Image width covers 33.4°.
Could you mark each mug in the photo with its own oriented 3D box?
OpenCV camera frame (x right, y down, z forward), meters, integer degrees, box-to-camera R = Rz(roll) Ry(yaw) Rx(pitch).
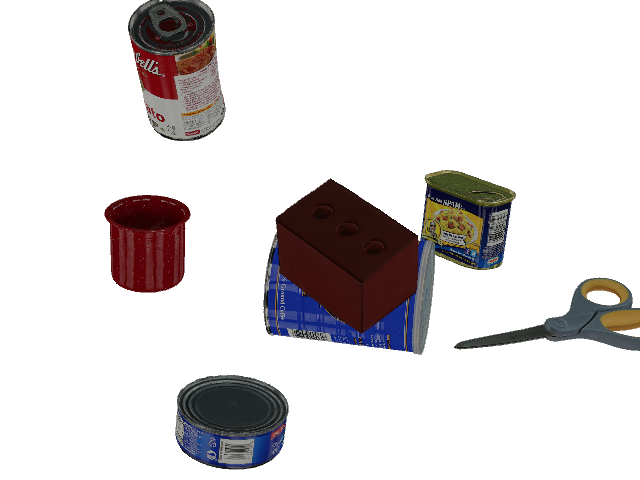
[{"bbox_3d":[-0.199,0.001,1.190,0.093,0.081,0.117,-19,34,-38],"label":"mug"}]

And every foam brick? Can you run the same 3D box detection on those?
[{"bbox_3d":[0.017,0.010,0.674,0.078,0.051,0.052,35,55,29],"label":"foam brick"}]

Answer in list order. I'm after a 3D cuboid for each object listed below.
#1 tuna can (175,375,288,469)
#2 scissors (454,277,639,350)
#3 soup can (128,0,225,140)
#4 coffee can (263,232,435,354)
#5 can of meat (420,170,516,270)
[{"bbox_3d":[-0.069,0.139,0.821,0.086,0.034,0.086,6,22,-3],"label":"tuna can"},{"bbox_3d":[0.193,0.061,0.874,0.201,0.016,0.096,3,32,-13],"label":"scissors"},{"bbox_3d":[-0.115,-0.139,0.870,0.068,0.068,0.102,0,-37,2],"label":"soup can"},{"bbox_3d":[0.028,0.044,0.970,0.140,0.103,0.102,6,1,10],"label":"coffee can"},{"bbox_3d":[0.160,-0.022,1.181,0.057,0.084,0.102,-17,30,-42],"label":"can of meat"}]
